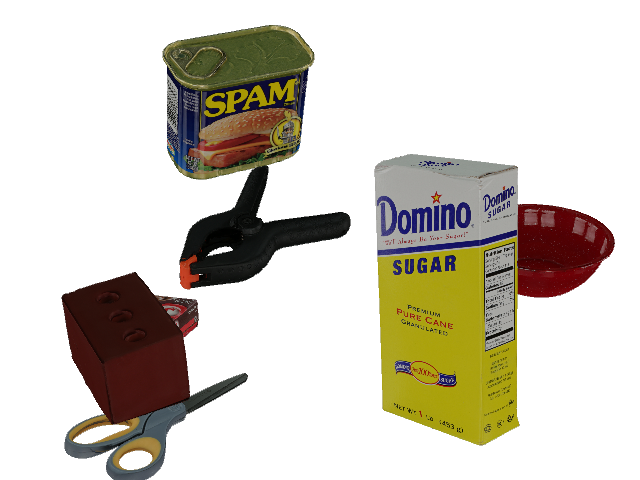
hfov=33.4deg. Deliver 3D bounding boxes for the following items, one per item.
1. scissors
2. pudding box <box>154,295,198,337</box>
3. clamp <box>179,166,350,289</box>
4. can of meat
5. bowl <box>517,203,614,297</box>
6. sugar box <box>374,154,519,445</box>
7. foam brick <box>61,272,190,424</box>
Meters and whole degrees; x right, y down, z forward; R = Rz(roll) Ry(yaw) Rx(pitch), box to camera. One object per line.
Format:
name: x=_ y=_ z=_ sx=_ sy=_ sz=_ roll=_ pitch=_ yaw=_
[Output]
scissors: x=-0.129 y=0.168 z=0.965 sx=0.201 sy=0.016 sz=0.096 roll=-11 pitch=33 yaw=-33
pudding box: x=-0.209 y=0.093 z=1.228 sx=0.114 sy=0.039 sz=0.090 roll=3 pitch=16 yaw=17
clamp: x=-0.070 y=-0.013 z=0.991 sx=0.171 sy=0.039 sz=0.120 roll=-25 pitch=43 yaw=-32
can of meat: x=-0.059 y=-0.097 z=0.756 sx=0.102 sy=0.084 sz=0.057 roll=-15 pitch=47 yaw=-23
bowl: x=0.239 y=0.017 z=1.177 sx=0.162 sy=0.055 sz=0.162 roll=-1 pitch=28 yaw=0
sugar box: x=0.082 y=0.036 z=0.698 sx=0.048 sy=0.176 sz=0.094 roll=-18 pitch=19 yaw=-39
foam brick: x=-0.122 y=0.066 z=0.664 sx=0.052 sy=0.051 sz=0.078 roll=-18 pitch=37 yaw=-26
